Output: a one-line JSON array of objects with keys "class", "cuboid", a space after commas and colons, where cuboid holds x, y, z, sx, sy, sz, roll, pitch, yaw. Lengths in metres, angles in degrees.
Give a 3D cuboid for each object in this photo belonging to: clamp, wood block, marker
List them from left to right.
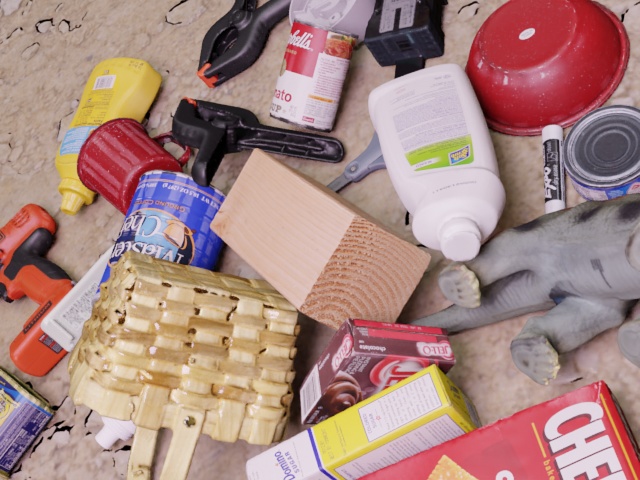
[{"class": "clamp", "cuboid": [-0.100, -0.105, 1.094, 0.164, 0.036, 0.210, -16, 30, -36]}, {"class": "clamp", "cuboid": [-0.074, -0.246, 1.207, 0.120, 0.039, 0.171, 17, 77, 43]}, {"class": "wood block", "cuboid": [-0.006, 0.002, 0.937, 0.091, 0.090, 0.206, -60, 32, 4]}, {"class": "marker", "cuboid": [0.206, -0.047, 0.935, 0.020, 0.020, 0.121, -10, 58, 25]}]

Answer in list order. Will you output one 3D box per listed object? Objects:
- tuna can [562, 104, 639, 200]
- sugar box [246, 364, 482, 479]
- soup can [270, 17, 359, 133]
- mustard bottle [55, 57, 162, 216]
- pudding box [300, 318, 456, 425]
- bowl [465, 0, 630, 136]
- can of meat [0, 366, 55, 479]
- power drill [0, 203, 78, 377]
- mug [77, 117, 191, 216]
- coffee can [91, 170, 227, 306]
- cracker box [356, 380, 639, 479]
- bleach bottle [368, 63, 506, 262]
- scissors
[{"class": "tuna can", "cuboid": [0.252, -0.073, 0.914, 0.086, 0.033, 0.086, -15, 56, 22]}, {"class": "sugar box", "cuboid": [0.037, 0.170, 0.854, 0.176, 0.093, 0.048, -27, 51, 13]}, {"class": "soup can", "cuboid": [-0.007, -0.166, 1.076, 0.069, 0.068, 0.102, 25, 104, 38]}, {"class": "mustard bottle", "cuboid": [-0.252, -0.115, 1.218, 0.096, 0.058, 0.191, 2, 63, 36]}, {"class": "pudding box", "cuboid": [0.043, 0.110, 0.857, 0.114, 0.090, 0.039, 122, 149, -47]}, {"class": "bowl", "cuboid": [0.201, -0.178, 0.995, 0.162, 0.055, 0.162, -15, 56, 23]}, {"class": "can of meat", "cuboid": [-0.330, 0.180, 1.087, 0.102, 0.057, 0.084, 27, 76, 38]}, {"class": "power drill", "cuboid": [-0.333, 0.066, 1.157, 0.184, 0.057, 0.188, -48, 50, -4]}, {"class": "mug", "cuboid": [-0.191, -0.078, 1.149, 0.117, 0.093, 0.082, -32, 50, -26]}, {"class": "coffee can", "cuboid": [-0.153, 0.016, 1.052, 0.103, 0.102, 0.140, 3, 63, 31]}, {"class": "cracker box", "cuboid": [0.142, 0.219, 0.777, 0.214, 0.072, 0.164, -26, 52, 14]}, {"class": "bleach bottle", "cuboid": [0.097, -0.062, 0.900, 0.103, 0.068, 0.251, -19, 32, 13]}, {"class": "scissors", "cuboid": [0.052, -0.064, 1.038, 0.201, 0.016, 0.096, -48, 50, -3]}]
